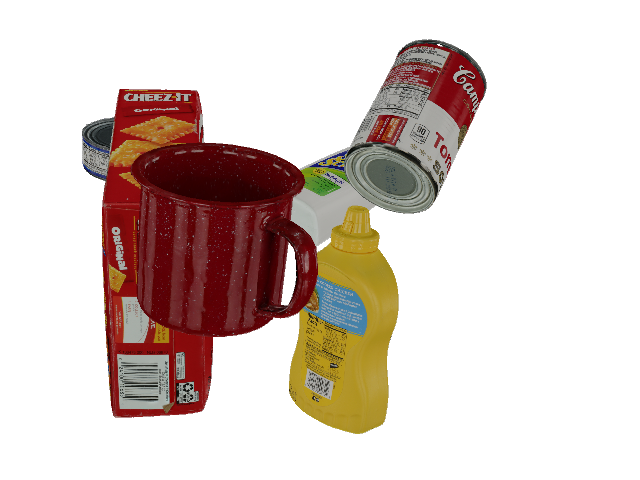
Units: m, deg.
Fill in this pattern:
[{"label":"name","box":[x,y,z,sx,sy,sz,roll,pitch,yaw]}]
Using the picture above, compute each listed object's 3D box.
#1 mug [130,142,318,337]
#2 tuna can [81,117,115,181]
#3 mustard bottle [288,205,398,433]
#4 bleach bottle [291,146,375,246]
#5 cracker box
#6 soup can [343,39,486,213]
[{"label":"mug","box":[-0.049,0.004,0.579,0.117,0.081,0.093,22,28,31]},{"label":"tuna can","box":[-0.171,-0.081,0.960,0.086,0.034,0.086,5,25,-3]},{"label":"mustard bottle","box":[0.022,0.063,0.921,0.058,0.192,0.096,-13,26,-42]},{"label":"bleach bottle","box":[0.044,-0.082,1.340,0.103,0.068,0.250,26,44,34]},{"label":"cracker box","box":[-0.116,0.000,0.779,0.072,0.164,0.214,-1,27,-6]},{"label":"soup can","box":[0.064,-0.078,0.725,0.068,0.102,0.068,20,-31,12]}]
